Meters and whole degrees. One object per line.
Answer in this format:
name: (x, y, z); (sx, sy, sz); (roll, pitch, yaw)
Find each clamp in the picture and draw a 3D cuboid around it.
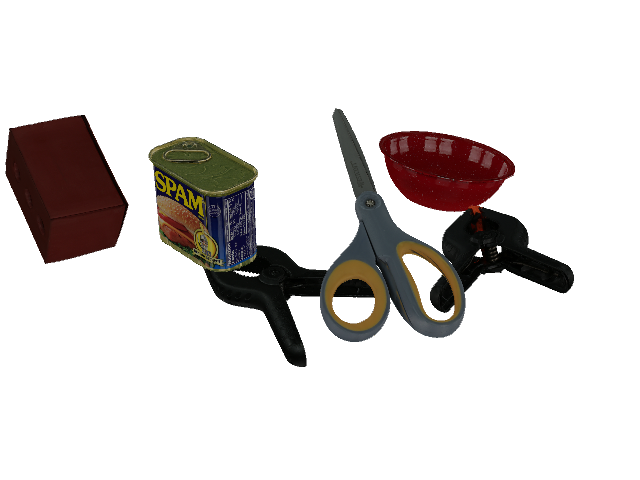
clamp: (0.162, 0.012, 0.958); (0.120, 0.039, 0.171); (-1, 28, 9)
clamp: (-0.048, 0.053, 1.094); (0.210, 0.036, 0.164); (19, 36, 26)

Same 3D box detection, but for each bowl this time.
bowl: (0.143, -0.077, 1.254); (0.162, 0.055, 0.162); (8, 24, -4)

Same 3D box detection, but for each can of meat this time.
can of meat: (-0.100, -0.030, 0.917); (0.057, 0.084, 0.102); (-26, 41, -35)

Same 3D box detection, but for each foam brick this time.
foam brick: (-0.167, -0.034, 0.698); (0.051, 0.078, 0.053); (-16, -27, -29)

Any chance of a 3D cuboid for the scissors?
scissors: (0.019, -0.009, 0.687); (0.096, 0.202, 0.016); (-23, -37, -16)
